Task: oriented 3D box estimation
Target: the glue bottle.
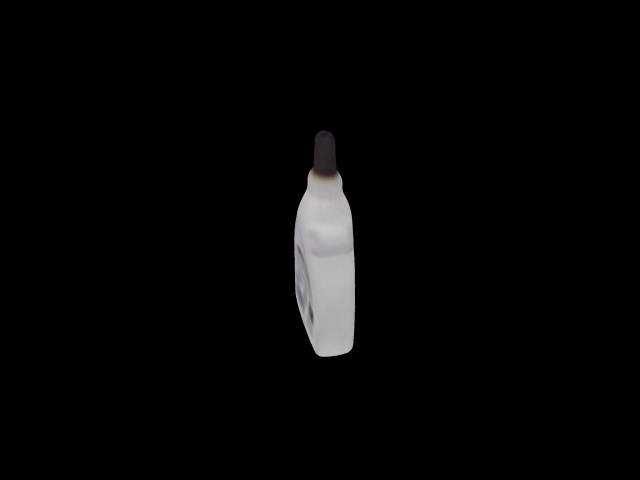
[{"bbox_3d":[0.004,0.001,0.400,0.037,0.173,0.078,-10,43,-10],"label":"glue bottle"}]
